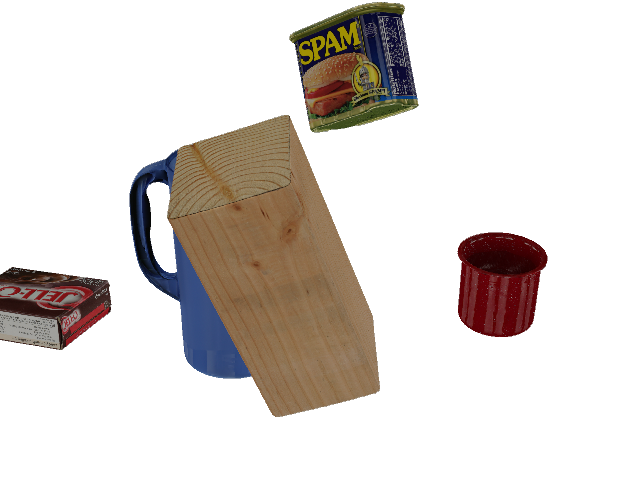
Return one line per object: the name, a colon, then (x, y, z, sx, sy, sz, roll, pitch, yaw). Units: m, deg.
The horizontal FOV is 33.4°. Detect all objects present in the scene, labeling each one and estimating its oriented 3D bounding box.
wood block: (-0.030, 0.025, 0.796, 0.090, 0.206, 0.091, -15, 37, 11)
pitcher: (-0.106, 0.021, 1.146, 0.149, 0.243, 0.144, 22, 31, 39)
can of meat: (0.028, -0.141, 0.885, 0.102, 0.084, 0.057, -12, -3, 44)
pudding box: (-0.268, 0.062, 1.003, 0.114, 0.039, 0.090, 5, 20, 19)
mug: (0.187, 0.043, 1.141, 0.093, 0.081, 0.117, -5, 30, -10)
